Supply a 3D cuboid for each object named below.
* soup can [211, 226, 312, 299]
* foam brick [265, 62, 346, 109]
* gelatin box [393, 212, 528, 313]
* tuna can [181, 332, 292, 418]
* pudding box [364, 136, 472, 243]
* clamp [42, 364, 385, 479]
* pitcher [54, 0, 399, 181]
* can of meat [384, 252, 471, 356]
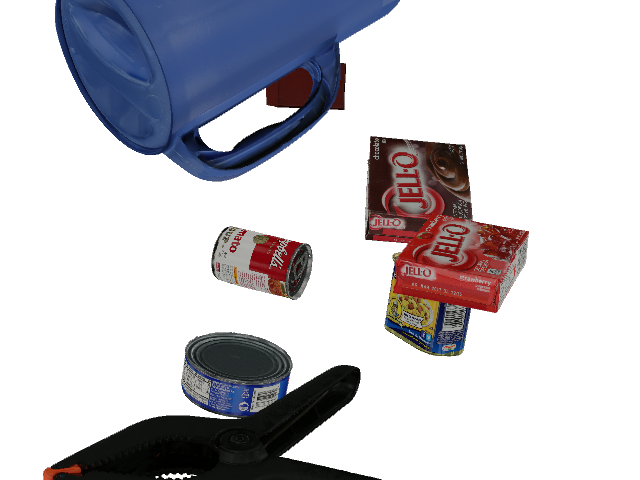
[{"bbox_3d":[-0.069,0.026,1.262,0.102,0.068,0.068,13,5,21],"label":"soup can"},{"bbox_3d":[-0.016,-0.170,1.163,0.078,0.051,0.053,0,11,-17],"label":"foam brick"},{"bbox_3d":[0.099,0.014,0.743,0.073,0.030,0.089,12,26,20],"label":"gelatin box"},{"bbox_3d":[-0.067,0.106,0.848,0.086,0.034,0.086,9,19,-3],"label":"tuna can"},{"bbox_3d":[0.086,-0.044,0.954,0.090,0.039,0.113,6,40,-2],"label":"pudding box"},{"bbox_3d":[-0.042,0.117,0.578,0.209,0.036,0.165,-2,20,-13],"label":"clamp"},{"bbox_3d":[-0.049,-0.159,0.758,0.242,0.149,0.145,-32,43,-30],"label":"pitcher"},{"bbox_3d":[0.116,0.068,1.142,0.057,0.084,0.102,-4,20,-34],"label":"can of meat"}]
